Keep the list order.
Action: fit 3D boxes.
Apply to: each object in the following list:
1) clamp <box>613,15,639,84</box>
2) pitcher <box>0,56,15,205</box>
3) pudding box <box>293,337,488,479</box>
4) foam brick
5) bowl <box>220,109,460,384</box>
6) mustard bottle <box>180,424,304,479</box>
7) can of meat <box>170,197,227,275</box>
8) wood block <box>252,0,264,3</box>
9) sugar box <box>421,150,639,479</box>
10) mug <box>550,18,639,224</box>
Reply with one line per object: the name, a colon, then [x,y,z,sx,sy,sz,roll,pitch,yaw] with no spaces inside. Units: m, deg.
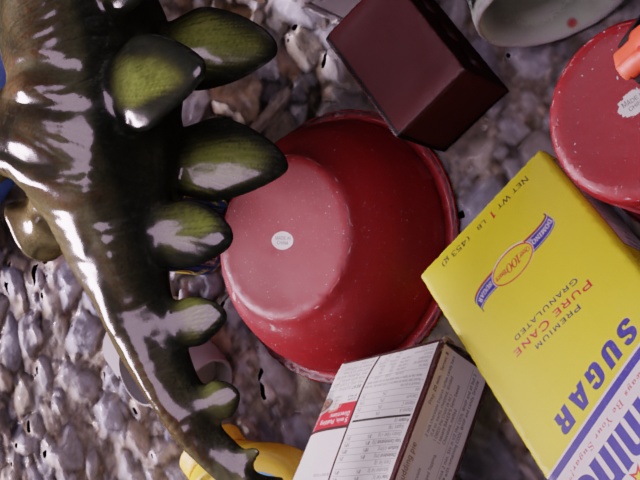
clamp: [0.185,-0.087,0.421,0.039,0.171,0.120,-53,43,48]
pitcher: [-0.266,-0.099,0.763,0.243,0.149,0.145,-48,48,18]
pudding box: [0.029,0.109,0.530,0.090,0.039,0.113,-22,38,53]
foam brick: [0.052,-0.095,0.576,0.051,0.052,0.078,-45,62,24]
bowl: [-0.004,0.001,0.605,0.162,0.055,0.162,-5,81,37]
mustard bottle: [-0.024,0.172,0.596,0.096,0.058,0.192,-52,59,19]
can of meat: [-0.117,-0.016,0.672,0.102,0.083,0.057,23,98,36]
wood block: [-0.057,-0.258,0.628,0.090,0.090,0.206,30,108,32]
sugar box: [0.122,0.049,0.483,0.093,0.048,0.176,-50,41,20]
mug: [0.163,-0.045,0.468,0.117,0.081,0.093,35,105,34]
